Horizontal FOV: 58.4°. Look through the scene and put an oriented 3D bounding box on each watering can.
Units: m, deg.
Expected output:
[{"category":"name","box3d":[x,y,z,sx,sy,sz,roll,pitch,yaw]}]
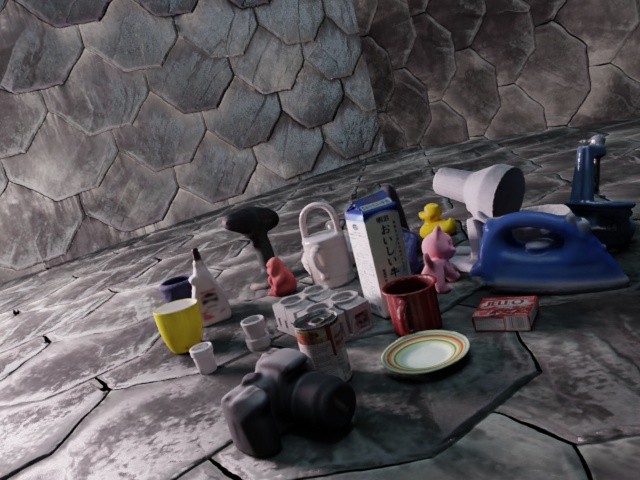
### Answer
[{"category":"watering can","box3d":[0.010,0.005,1.317,0.101,0.194,0.173,-15,13,-1]}]

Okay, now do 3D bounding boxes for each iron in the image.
[{"category":"iron","box3d":[0.389,0.010,0.993,0.257,0.141,0.119,-2,18,43]}]

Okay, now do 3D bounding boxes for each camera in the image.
[{"category":"camera","box3d":[-0.034,0.201,0.734,0.136,0.101,0.143,-1,18,45]}]

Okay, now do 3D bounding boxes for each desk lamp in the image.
[{"category":"desk lamp","box3d":[0.314,-0.047,1.158,0.118,0.214,0.202,-24,16,-37]}]

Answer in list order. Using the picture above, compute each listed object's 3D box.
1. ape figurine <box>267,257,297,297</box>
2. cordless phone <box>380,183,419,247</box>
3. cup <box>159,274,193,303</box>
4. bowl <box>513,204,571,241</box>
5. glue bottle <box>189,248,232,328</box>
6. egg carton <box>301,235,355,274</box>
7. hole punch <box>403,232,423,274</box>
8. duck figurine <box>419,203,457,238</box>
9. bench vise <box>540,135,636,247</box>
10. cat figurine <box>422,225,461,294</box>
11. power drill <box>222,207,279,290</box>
[{"category":"ape figurine","box3d":[-0.098,0.084,1.331,0.076,0.092,0.078,-13,13,7]},{"category":"cordless phone","box3d":[0.154,-0.049,1.407,0.147,0.185,0.094,-2,18,43]},{"category":"cup","box3d":[-0.310,0.136,1.338,0.117,0.095,0.092,-6,15,34]},{"category":"bowl","box3d":[0.447,-0.017,1.198,0.167,0.075,0.167,-14,13,3]},{"category":"glue bottle","box3d":[-0.251,0.099,1.249,0.078,0.173,0.037,-19,14,-20]},{"category":"egg carton","box3d":[0.026,0.035,1.453,0.150,0.069,0.107,-15,13,-2]},{"category":"hole punch","box3d":[0.162,0.038,1.242,0.108,0.091,0.101,-7,15,29]},{"category":"duck figurine","box3d":[0.302,-0.054,1.492,0.104,0.086,0.078,-2,18,44]},{"category":"bench vise","box3d":[0.495,-0.072,1.049,0.208,0.220,0.121,-25,17,-40]},{"category":"cat figurine","box3d":[0.229,0.032,1.132,0.067,0.118,0.128,-7,15,31]},{"category":"power drill","box3d":[-0.156,0.012,1.438,0.075,0.208,0.230,-10,14,21]}]
